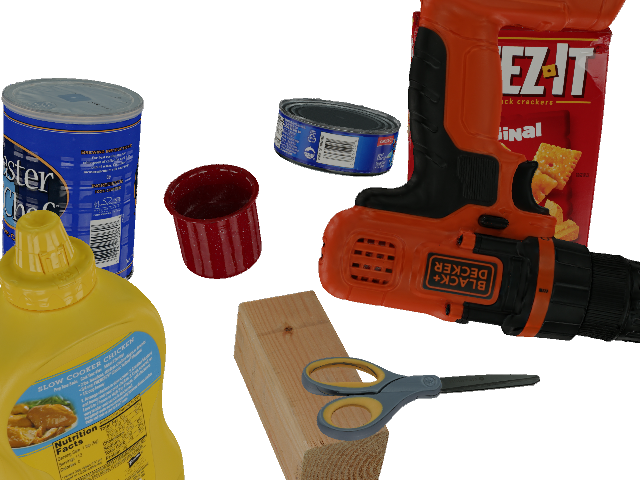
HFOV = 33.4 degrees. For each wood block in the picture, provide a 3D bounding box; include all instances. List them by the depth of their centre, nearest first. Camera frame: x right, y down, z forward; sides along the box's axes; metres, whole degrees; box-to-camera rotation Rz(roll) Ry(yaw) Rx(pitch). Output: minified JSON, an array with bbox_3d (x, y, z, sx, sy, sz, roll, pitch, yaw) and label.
[{"bbox_3d":[-0.015,0.158,1.112,0.090,0.090,0.206,-9,43,-20],"label":"wood block"}]

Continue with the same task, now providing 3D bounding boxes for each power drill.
[{"bbox_3d":[0.102,-0.046,0.524,0.184,0.188,0.057,9,2,-3],"label":"power drill"}]

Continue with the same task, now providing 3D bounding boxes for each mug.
[{"bbox_3d":[-0.111,-0.021,1.065,0.117,0.081,0.093,27,50,34],"label":"mug"}]

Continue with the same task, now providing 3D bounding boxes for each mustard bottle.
[{"bbox_3d":[-0.116,0.070,0.499,0.096,0.192,0.058,-26,43,-31],"label":"mustard bottle"}]

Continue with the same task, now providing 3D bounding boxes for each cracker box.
[{"bbox_3d":[0.157,-0.086,0.931,0.164,0.214,0.072,2,25,4],"label":"cracker box"}]

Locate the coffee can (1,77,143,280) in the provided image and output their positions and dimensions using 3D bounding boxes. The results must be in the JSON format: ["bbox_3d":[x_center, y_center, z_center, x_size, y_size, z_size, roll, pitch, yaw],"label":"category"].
[{"bbox_3d":[-0.190,-0.043,0.814,0.103,0.140,0.103,6,22,-3],"label":"coffee can"}]

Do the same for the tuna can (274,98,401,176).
[{"bbox_3d":[0.011,-0.072,0.742,0.086,0.034,0.086,9,18,-3],"label":"tuna can"}]

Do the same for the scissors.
[{"bbox_3d":[0.082,0.134,0.886,0.202,0.016,0.096,6,39,5],"label":"scissors"}]
